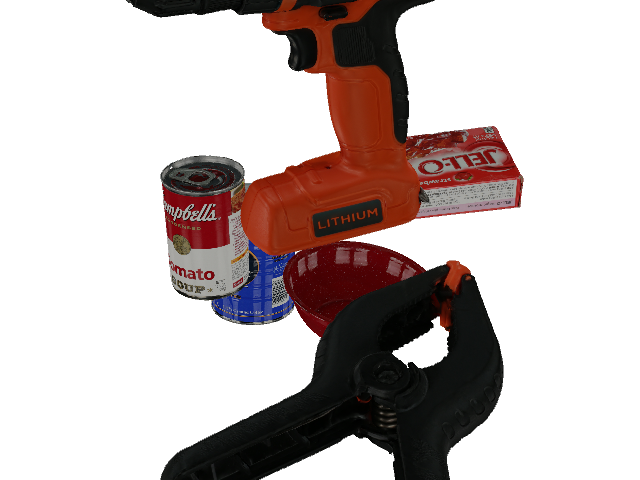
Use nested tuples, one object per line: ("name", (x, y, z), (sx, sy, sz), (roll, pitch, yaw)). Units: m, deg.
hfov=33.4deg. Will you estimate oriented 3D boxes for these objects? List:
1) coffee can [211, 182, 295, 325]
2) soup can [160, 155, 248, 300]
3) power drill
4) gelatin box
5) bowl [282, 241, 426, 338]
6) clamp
("coffee can", (-0.080, 0.015, 1.271), (0.103, 0.140, 0.103), (1, 26, -1))
("soup can", (-0.095, -0.011, 0.884), (0.068, 0.102, 0.068), (0, 30, 0))
("power drill", (-0.009, -0.086, 0.570), (0.184, 0.188, 0.057), (-13, 36, -18))
("gelatin box", (0.098, -0.052, 0.795), (0.089, 0.030, 0.073), (-7, 37, -4))
("bowl", (0.038, 0.065, 1.100), (0.162, 0.055, 0.162), (6, 32, -4))
("clamp", (0.033, 0.073, 0.428), (0.120, 0.039, 0.171), (30, 51, 22))
